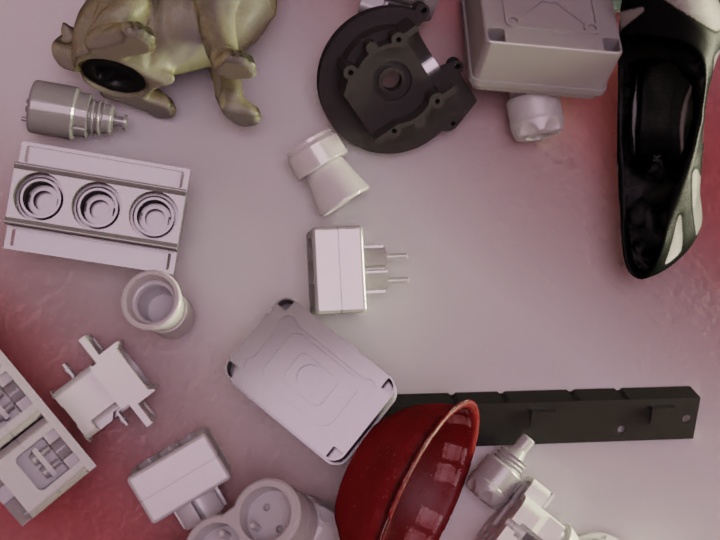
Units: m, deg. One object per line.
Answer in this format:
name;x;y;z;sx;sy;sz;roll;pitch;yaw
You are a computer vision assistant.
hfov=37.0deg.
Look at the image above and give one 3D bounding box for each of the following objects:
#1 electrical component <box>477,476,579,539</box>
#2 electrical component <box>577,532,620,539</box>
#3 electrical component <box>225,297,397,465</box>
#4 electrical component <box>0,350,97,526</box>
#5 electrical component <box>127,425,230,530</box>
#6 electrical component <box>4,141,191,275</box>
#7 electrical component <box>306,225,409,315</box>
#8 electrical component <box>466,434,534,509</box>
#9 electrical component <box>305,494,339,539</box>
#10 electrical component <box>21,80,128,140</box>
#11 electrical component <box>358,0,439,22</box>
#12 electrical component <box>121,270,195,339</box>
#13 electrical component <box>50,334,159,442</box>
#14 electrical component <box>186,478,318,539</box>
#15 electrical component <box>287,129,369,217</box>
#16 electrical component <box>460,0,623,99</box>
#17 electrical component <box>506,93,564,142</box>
electrical component;0.131;0.209;0.833;0.057;0.058;0.078;39;82;-2
electrical component;0.190;0.249;0.842;0.080;0.051;0.080;0;87;-8
electrical component;-0.036;0.084;0.805;0.113;0.057;0.078;38;81;8
electrical component;-0.262;0.102;0.760;0.062;0.089;0.150;-40;93;-20
electrical component;-0.125;0.168;0.804;0.066;0.047;0.076;-30;93;-6
electrical component;-0.192;-0.044;0.796;0.121;0.063;0.078;9;86;-8
electrical component;0.000;0.000;0.830;0.077;0.047;0.065;-3;87;-9
electrical component;0.113;0.155;0.844;0.035;0.035;0.061;42;83;-4
electrical component;-0.039;0.205;0.815;0.043;0.043;0.062;32;85;-5
electrical component;-0.215;-0.118;0.808;0.078;0.040;0.040;9;86;-8
electrical component;0.036;-0.228;0.843;0.057;0.058;0.078;16;84;-4
electrical component;-0.146;0.029;0.797;0.044;0.065;0.044;-1;76;5
electrical component;-0.190;0.089;0.800;0.064;0.042;0.081;-38;92;-5
electrical component;-0.090;0.210;0.783;0.138;0.073;0.052;-36;61;0
electrical component;-0.025;-0.075;0.832;0.045;0.045;0.055;-31;91;-9
electrical component;0.138;-0.193;0.836;0.109;0.056;0.108;3;58;-8
electrical component;0.138;-0.136;0.860;0.043;0.043;0.062;-9;84;-9
